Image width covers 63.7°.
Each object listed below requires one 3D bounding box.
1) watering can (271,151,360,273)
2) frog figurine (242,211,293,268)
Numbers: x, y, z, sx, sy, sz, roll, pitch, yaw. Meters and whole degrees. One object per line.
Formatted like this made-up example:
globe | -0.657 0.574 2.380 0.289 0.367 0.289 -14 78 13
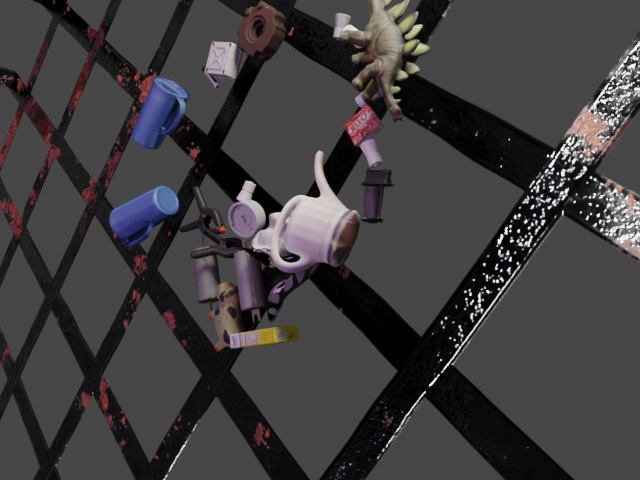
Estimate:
watering can | 0.004 -0.067 1.330 0.225 0.352 0.102 17 -16 26
frog figurine | -0.121 -0.008 1.448 0.137 0.162 0.121 -6 -47 49
